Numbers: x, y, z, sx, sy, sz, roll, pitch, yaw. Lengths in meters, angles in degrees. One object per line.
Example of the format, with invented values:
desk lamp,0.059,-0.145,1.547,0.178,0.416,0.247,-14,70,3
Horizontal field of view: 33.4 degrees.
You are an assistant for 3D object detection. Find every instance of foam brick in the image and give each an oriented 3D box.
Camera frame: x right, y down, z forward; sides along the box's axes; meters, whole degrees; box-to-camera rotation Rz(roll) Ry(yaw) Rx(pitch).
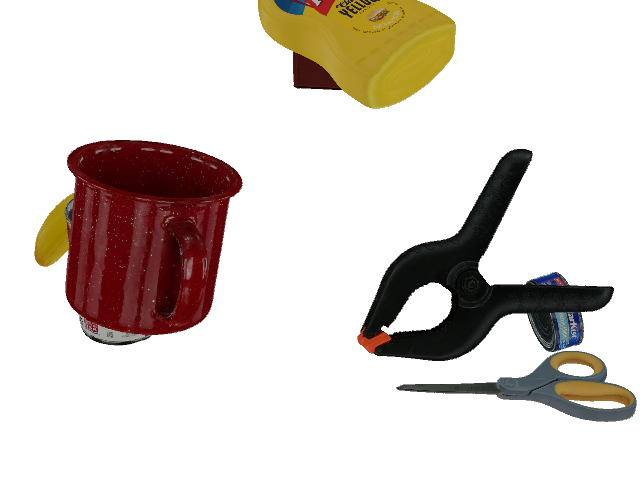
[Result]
foam brick,0.012,-0.180,1.092,0.078,0.051,0.053,2,11,-6

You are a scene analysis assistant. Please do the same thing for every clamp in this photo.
clamp,0.108,0.034,0.712,0.171,0.120,0.039,-40,-6,-1

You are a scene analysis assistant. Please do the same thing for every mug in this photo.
mug,-0.088,0.003,0.571,0.093,0.081,0.117,-3,25,-32

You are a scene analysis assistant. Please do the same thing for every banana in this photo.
banana,-0.207,-0.022,1.010,0.198,0.069,0.037,-13,19,27

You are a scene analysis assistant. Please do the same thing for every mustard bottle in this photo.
mustard bottle,0.008,-0.181,0.840,0.096,0.058,0.192,-37,57,-23

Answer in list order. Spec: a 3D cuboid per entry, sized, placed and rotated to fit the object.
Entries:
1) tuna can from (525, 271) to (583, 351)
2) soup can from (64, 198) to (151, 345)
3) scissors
tuna can,0.260,0.080,1.193,0.033,0.086,0.086,-16,2,-8
soup can,-0.152,0.019,0.805,0.068,0.102,0.068,0,29,0
scissors,0.168,0.117,0.918,0.202,0.016,0.096,9,28,4
